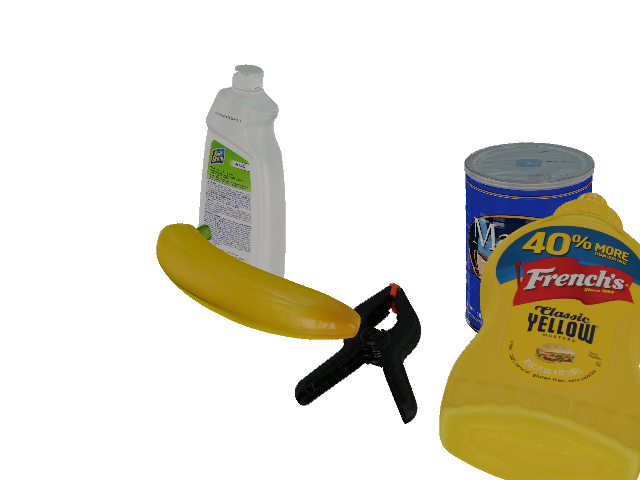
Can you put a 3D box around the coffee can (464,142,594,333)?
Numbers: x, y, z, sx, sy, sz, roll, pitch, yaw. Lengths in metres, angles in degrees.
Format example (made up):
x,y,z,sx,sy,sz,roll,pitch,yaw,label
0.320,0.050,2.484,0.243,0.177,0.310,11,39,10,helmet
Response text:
x,y,z,sx,sy,sz,roll,pitch,yaw,label
0.171,0.001,0.881,0.103,0.140,0.103,-3,22,1,coffee can

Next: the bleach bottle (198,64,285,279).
x,y,z,sx,sy,sz,roll,pitch,yaw,label
-0.077,-0.057,1.122,0.103,0.251,0.068,18,27,23,bleach bottle

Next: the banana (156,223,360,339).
x,y,z,sx,sy,sz,roll,pitch,yaw,label
-0.057,0.022,0.699,0.069,0.037,0.198,-17,29,-31,banana

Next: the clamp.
x,y,z,sx,sy,sz,roll,pitch,yaw,label
0.062,0.113,1.061,0.120,0.039,0.171,18,50,21,clamp

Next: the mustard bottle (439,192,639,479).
x,y,z,sx,sy,sz,roll,pitch,yaw,label
0.130,0.039,0.562,0.096,0.058,0.191,10,43,16,mustard bottle
